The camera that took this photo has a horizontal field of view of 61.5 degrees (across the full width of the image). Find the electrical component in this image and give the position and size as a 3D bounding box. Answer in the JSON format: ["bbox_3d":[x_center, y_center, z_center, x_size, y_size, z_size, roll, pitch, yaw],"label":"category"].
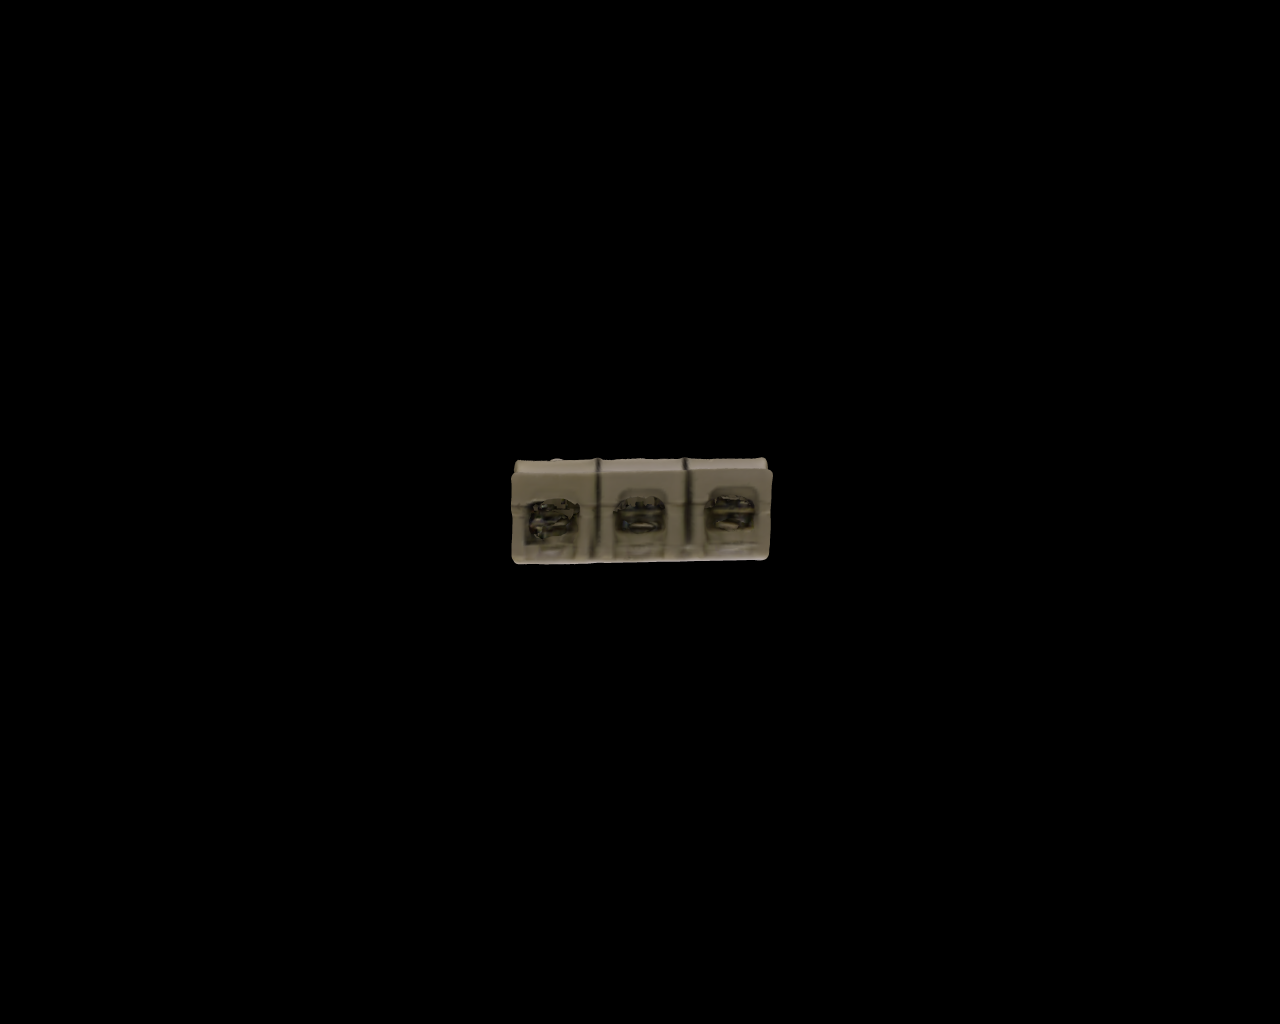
[{"bbox_3d":[0.001,-0.003,0.650,0.150,0.061,0.089,0,0,0],"label":"electrical component"}]
